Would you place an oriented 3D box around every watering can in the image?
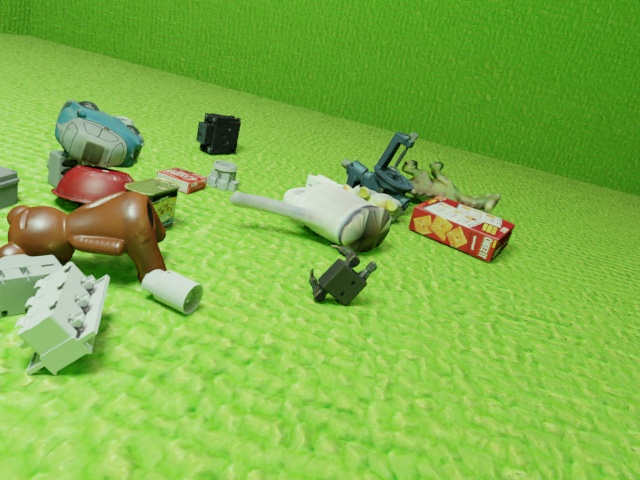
[{"bbox_3d":[0.003,-0.053,1.058,0.227,0.102,0.349,30,25,35],"label":"watering can"}]

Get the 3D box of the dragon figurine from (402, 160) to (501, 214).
[{"bbox_3d":[0.324,-0.126,1.486,0.411,0.119,0.248,-1,32,-15],"label":"dragon figurine"}]
